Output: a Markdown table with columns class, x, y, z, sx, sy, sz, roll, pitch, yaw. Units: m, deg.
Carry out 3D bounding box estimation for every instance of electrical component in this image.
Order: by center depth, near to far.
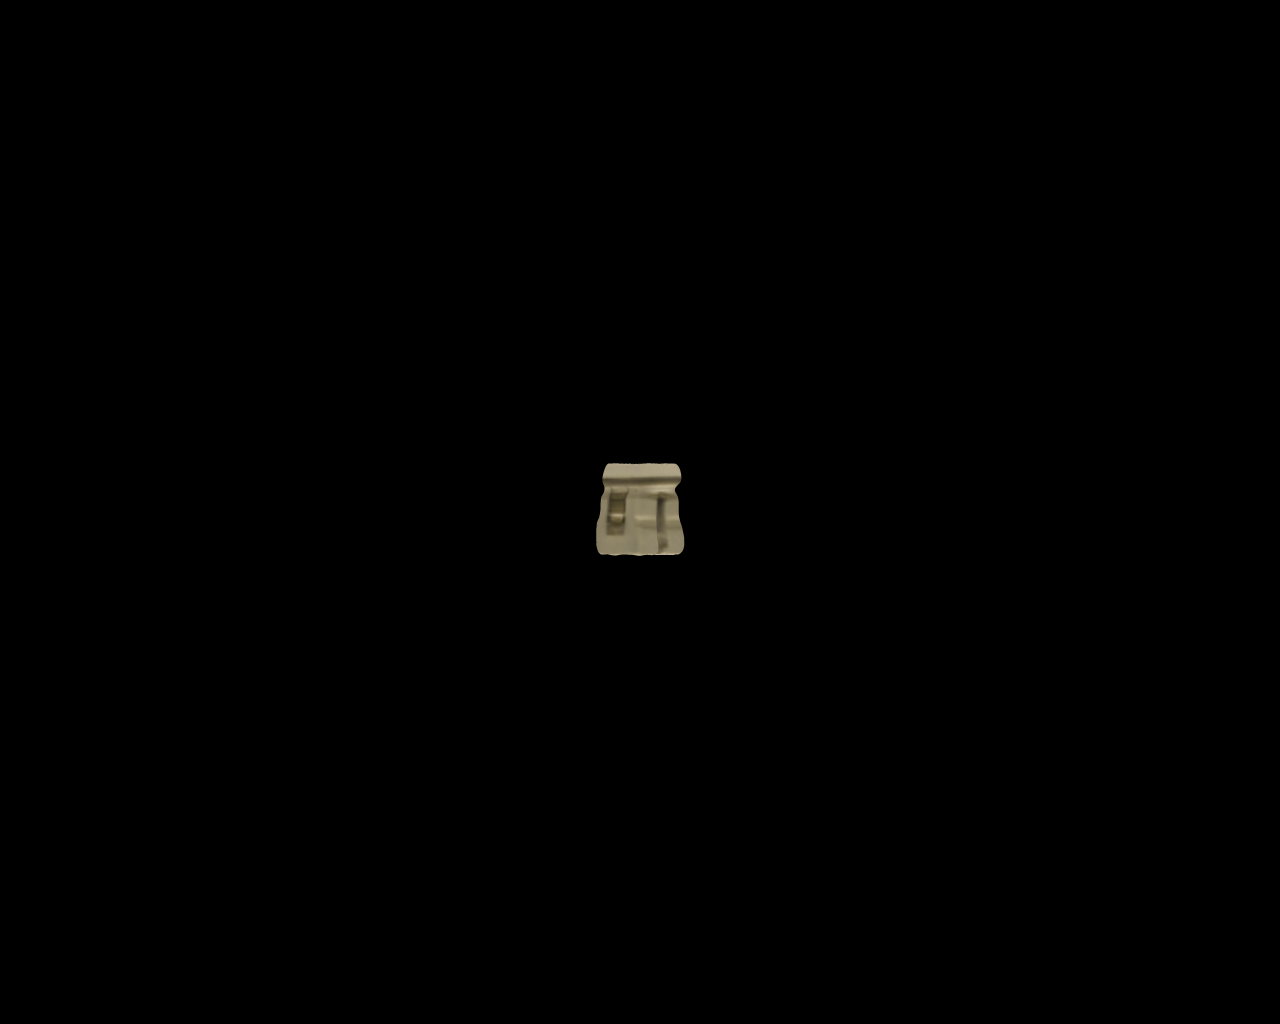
| class | x | y | z | sx | sy | sz | roll | pitch | yaw |
| --- | --- | --- | --- | --- | --- | --- | --- | --- | --- |
| electrical component | 0.001 | -0.003 | 0.650 | 0.048 | 0.055 | 0.066 | 0 | 0 | 39 |
